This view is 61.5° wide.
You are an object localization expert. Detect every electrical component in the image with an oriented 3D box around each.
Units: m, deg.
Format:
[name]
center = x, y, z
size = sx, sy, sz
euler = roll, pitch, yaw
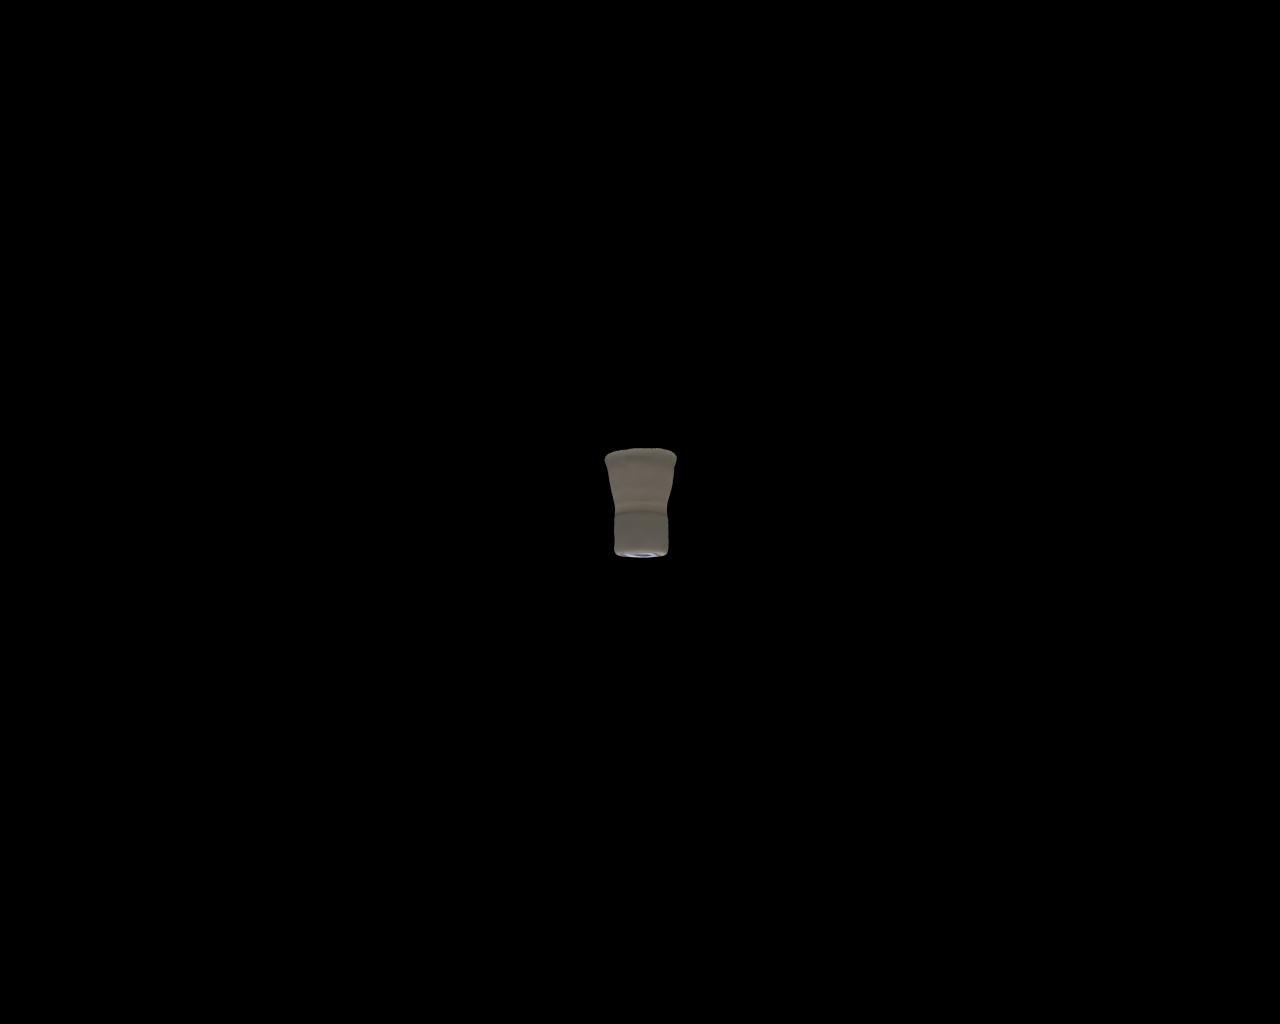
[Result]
[electrical component]
center = 0.001, -0.003, 0.650
size = 0.044, 0.065, 0.044
euler = 0, -9, 0
